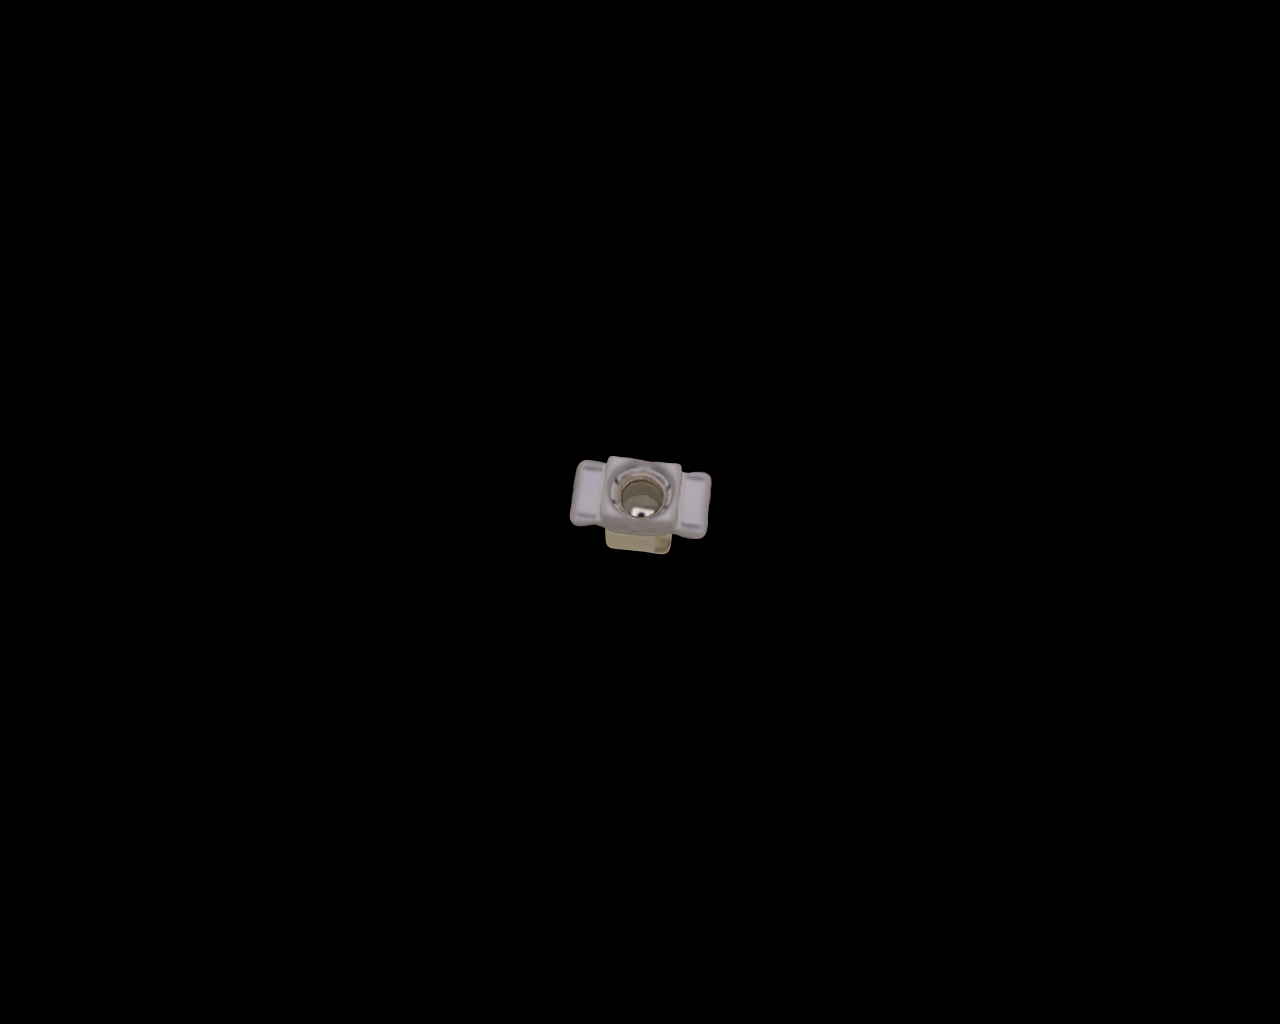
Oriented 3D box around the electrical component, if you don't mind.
[{"bbox_3d":[0.001,-0.003,0.650,0.081,0.042,0.063,8,-23,3],"label":"electrical component"}]
